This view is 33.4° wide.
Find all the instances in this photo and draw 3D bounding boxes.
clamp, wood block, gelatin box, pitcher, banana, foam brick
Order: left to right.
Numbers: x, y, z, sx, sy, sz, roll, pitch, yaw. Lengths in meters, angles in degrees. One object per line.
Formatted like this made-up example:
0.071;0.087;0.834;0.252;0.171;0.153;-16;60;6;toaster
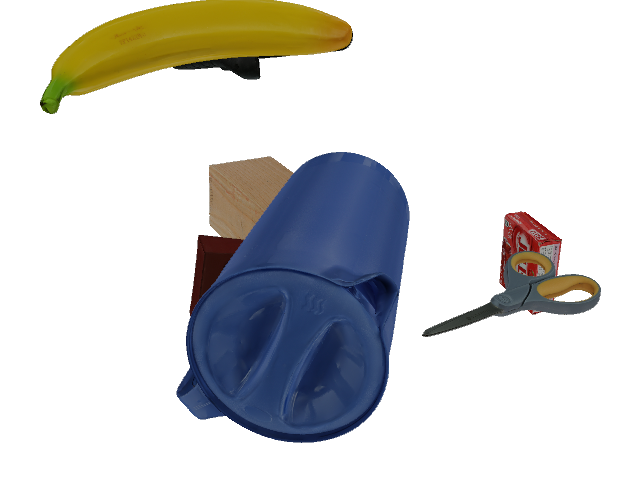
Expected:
-0.081;-0.118;0.658;0.197;0.070;0.037;-18;-35;-17;banana
-0.088;0.040;0.975;0.053;0.078;0.051;4;14;-14;foam brick
-0.060;-0.161;0.873;0.120;0.039;0.172;-16;23;-36;clamp
-0.058;-0.026;1.310;0.090;0.090;0.206;-10;26;-25;wood block
-0.009;0.031;0.785;0.149;0.145;0.242;9;27;8;pitcher
0.225;0.023;1.153;0.030;0.089;0.073;-10;30;-18;gelatin box

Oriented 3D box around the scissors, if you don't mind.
0.155;0.045;0.936;0.201;0.016;0.096;-5;34;-26;scissors
